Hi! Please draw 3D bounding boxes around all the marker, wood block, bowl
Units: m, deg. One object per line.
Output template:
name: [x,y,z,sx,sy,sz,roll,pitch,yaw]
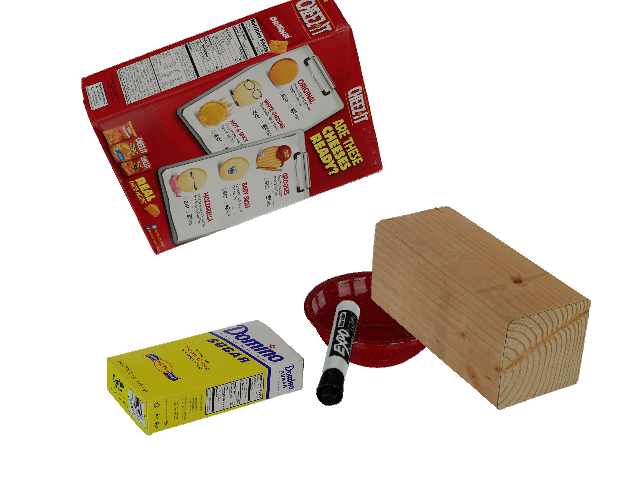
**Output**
marker: [0.013,0.081,0.782,0.020,0.020,0.121,0,27,9]
wood block: [0.139,0.054,0.981,0.090,0.090,0.206,-13,30,-26]
bowl: [0.062,0.095,1.192,0.162,0.055,0.162,0,27,0]

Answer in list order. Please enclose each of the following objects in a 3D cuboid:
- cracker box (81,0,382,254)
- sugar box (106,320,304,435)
cracker box: [-0.069,-0.096,0.886,0.213,0.072,0.164,-21,-41,-3]
sugar box: [-0.114,0.133,1.067,0.175,0.048,0.093,-15,32,-31]
